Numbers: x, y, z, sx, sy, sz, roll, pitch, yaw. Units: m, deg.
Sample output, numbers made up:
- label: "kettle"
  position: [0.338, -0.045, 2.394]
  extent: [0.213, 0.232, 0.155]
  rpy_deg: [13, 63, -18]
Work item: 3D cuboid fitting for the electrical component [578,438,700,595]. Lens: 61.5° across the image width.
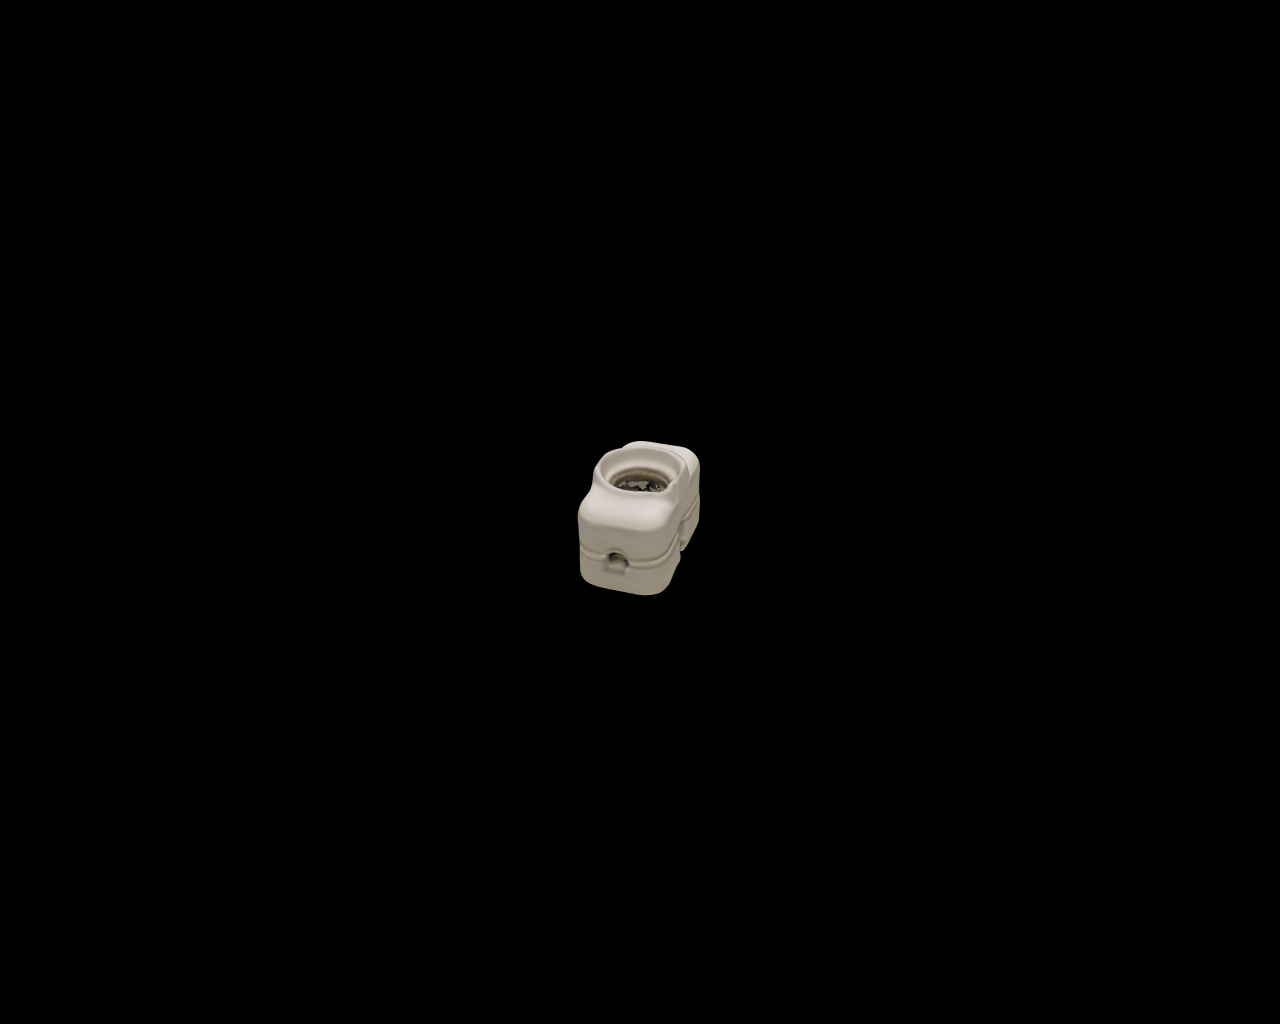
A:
- label: "electrical component"
  position: [0.001, -0.003, 0.650]
  extent: [0.054, 0.059, 0.095]
  rpy_deg: [10, 35, 15]
